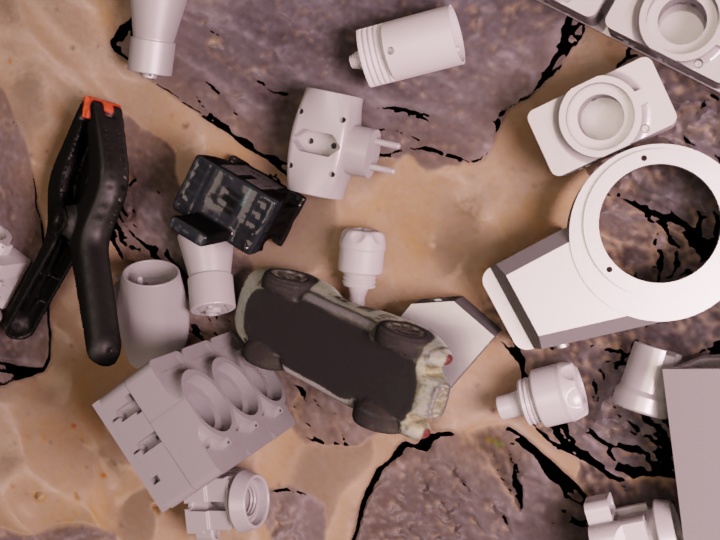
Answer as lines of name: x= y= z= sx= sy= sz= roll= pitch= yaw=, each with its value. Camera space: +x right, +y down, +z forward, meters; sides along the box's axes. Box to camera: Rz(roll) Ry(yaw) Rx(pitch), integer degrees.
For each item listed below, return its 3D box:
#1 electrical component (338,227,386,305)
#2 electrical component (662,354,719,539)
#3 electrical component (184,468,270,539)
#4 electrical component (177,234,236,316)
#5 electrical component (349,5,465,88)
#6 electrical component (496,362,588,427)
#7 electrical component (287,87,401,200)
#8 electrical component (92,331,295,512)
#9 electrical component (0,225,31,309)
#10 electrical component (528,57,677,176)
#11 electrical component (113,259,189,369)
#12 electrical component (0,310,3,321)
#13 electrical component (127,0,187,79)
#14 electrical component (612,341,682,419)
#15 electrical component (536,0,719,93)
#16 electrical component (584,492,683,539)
electrical component: x=0.000 y=0.000 z=0.808 sx=0.035 sy=0.035 sz=0.061 roll=8 pitch=99 yaw=15
electrical component: x=0.273 y=0.151 z=0.708 sx=0.105 sy=0.060 sz=0.186 roll=-5 pitch=94 yaw=43
electrical component: x=-0.105 y=0.181 z=0.847 sx=0.055 sy=0.048 sz=0.066 roll=-4 pitch=93 yaw=23
electrical component: x=-0.115 y=0.003 z=0.826 sx=0.044 sy=0.044 sz=0.065 roll=-13 pitch=73 yaw=16
electrical component: x=0.032 y=-0.161 z=0.781 sx=0.081 sy=0.043 sz=0.043 roll=-11 pitch=91 yaw=17
electrical component: x=0.130 y=0.092 z=0.774 sx=0.062 sy=0.043 sz=0.043 roll=-17 pitch=90 yaw=18
electrical component: x=-0.009 y=-0.090 z=0.798 sx=0.079 sy=0.043 sz=0.077 roll=14 pitch=98 yaw=15
electrical component: x=-0.113 y=0.103 z=0.787 sx=0.062 sy=0.150 sz=0.089 roll=-36 pitch=85 yaw=16
electrical component: x=-0.326 y=-0.014 z=0.890 sx=0.089 sy=0.050 sz=0.055 roll=34 pitch=103 yaw=11
electrical component: x=0.167 y=-0.104 z=0.741 sx=0.089 sy=0.056 sz=0.050 roll=-25 pitch=87 yaw=16
electrical component: x=-0.173 y=0.028 z=0.850 sx=0.079 sy=0.043 sz=0.077 roll=30 pitch=128 yaw=40
electrical component: x=-0.374 y=0.034 z=0.906 sx=0.138 sy=0.052 sz=0.073 roll=34 pitch=103 yaw=11
electrical component: x=-0.160 y=-0.182 z=0.835 sx=0.044 sy=0.044 sz=0.065 roll=12 pitch=102 yaw=14
electrical component: x=0.203 y=0.077 z=0.754 sx=0.040 sy=0.040 sz=0.046 roll=17 pitch=93 yaw=14
electrical component: x=0.187 y=-0.211 z=0.724 sx=0.186 sy=0.060 sz=0.105 roll=30 pitch=102 yaw=11
electrical component: x=0.197 y=0.193 z=0.756 sx=0.057 sy=0.058 sz=0.078 roll=-17 pitch=90 yaw=19
